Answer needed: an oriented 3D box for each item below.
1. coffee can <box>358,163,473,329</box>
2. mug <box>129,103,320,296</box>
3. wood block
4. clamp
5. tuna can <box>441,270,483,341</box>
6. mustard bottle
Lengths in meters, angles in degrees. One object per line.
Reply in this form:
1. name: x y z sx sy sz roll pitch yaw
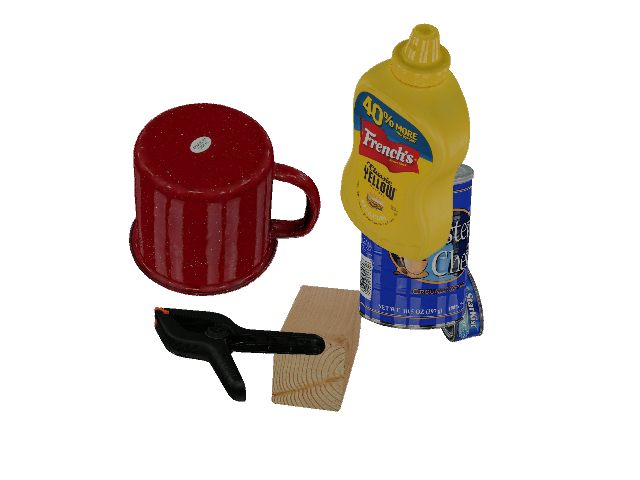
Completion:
1. coffee can: 0.088 0.000 0.997 0.103 0.140 0.103 1 15 0
2. mug: -0.058 -0.026 0.641 0.117 0.093 0.081 7 -42 0
3. wood block: -0.001 0.139 1.426 0.091 0.090 0.206 6 18 6
4. clamp: -0.121 0.125 1.259 0.210 0.036 0.164 15 23 25
5. tuna can: 0.150 0.068 1.184 0.033 0.086 0.086 -14 2 -8
6. mustard bottle: 0.065 -0.077 0.791 0.058 0.192 0.096 -31 57 -29
